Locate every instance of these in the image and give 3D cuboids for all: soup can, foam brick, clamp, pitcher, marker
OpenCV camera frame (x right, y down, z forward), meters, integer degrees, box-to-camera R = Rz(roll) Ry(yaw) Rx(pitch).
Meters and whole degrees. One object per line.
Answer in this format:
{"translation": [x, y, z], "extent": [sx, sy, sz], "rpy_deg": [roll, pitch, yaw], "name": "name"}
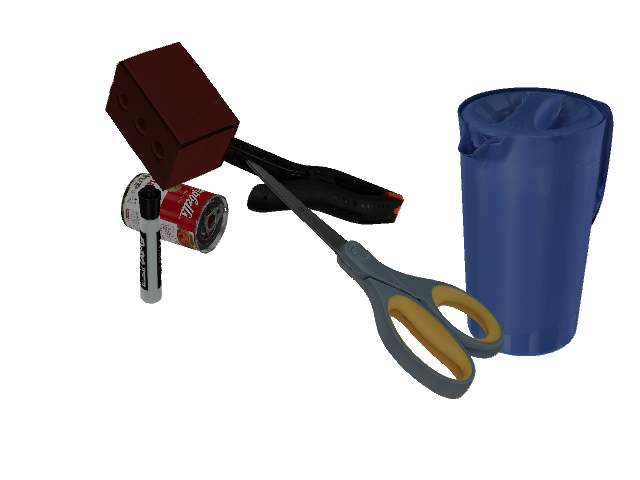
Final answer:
{"translation": [-0.164, -0.032, 1.203], "extent": [0.102, 0.068, 0.068], "rpy_deg": [18, 6, 21], "name": "soup can"}
{"translation": [-0.101, -0.085, 0.722], "extent": [0.051, 0.078, 0.053], "rpy_deg": [-26, -19, -33], "name": "foam brick"}
{"translation": [-0.007, -0.048, 1.041], "extent": [0.209, 0.036, 0.165], "rpy_deg": [15, 20, -22], "name": "clamp"}
{"translation": [0.205, -0.019, 1.022], "extent": [0.149, 0.243, 0.145], "rpy_deg": [1, 27, 8], "name": "pitcher"}
{"translation": [-0.145, 0.004, 0.908], "extent": [0.020, 0.121, 0.020], "rpy_deg": [4, 39, -3], "name": "marker"}

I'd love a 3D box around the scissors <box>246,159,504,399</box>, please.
{"translation": [0.039, 0.014, 0.662], "extent": [0.096, 0.016, 0.202], "rpy_deg": [-7, 49, -40], "name": "scissors"}
